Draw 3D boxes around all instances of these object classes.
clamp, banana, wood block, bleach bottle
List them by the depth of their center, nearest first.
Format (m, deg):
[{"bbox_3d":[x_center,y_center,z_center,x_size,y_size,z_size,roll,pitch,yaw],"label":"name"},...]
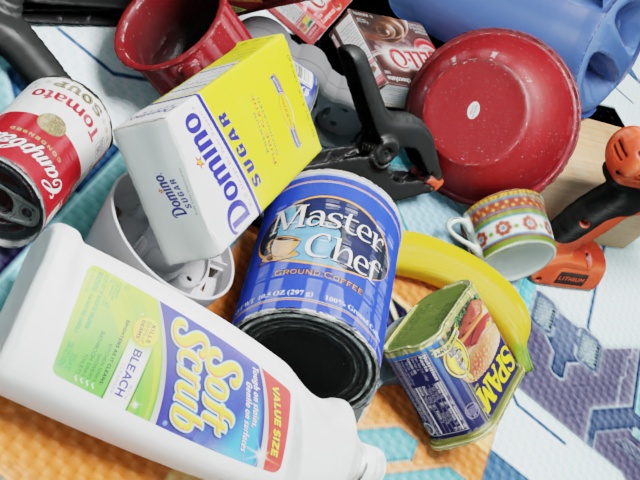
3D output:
[{"bbox_3d":[-0.066,0.088,0.635,0.250,0.068,0.102,27,68,-22],"label":"bleach bottle"},{"bbox_3d":[-0.221,-0.168,0.761,0.209,0.036,0.164,33,38,-21],"label":"clamp"},{"bbox_3d":[0.106,0.034,0.875,0.197,0.037,0.069,31,40,-17],"label":"banana"},{"bbox_3d":[0.035,-0.071,0.876,0.171,0.120,0.039,37,8,-42],"label":"clamp"},{"bbox_3d":[0.247,-0.060,1.042,0.205,0.091,0.090,7,52,-38],"label":"wood block"}]

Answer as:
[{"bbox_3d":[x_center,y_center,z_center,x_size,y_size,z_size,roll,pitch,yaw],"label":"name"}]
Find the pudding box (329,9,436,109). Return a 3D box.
[{"bbox_3d":[0.072,-0.170,1.024,0.113,0.039,0.090,-3,58,-44],"label":"pudding box"}]

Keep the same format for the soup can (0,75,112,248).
[{"bbox_3d":[-0.181,-0.051,0.669,0.068,0.069,0.102,37,38,-10],"label":"soup can"}]

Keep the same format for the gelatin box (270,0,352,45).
[{"bbox_3d":[-0.013,-0.232,1.010,0.073,0.030,0.089,41,39,-6],"label":"gelatin box"}]

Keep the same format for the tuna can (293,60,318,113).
[{"bbox_3d":[-0.038,-0.100,0.826,0.033,0.086,0.086,29,41,-21],"label":"tuna can"}]

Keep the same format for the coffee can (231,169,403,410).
[{"bbox_3d":[-0.001,0.034,0.724,0.102,0.103,0.140,32,40,-16],"label":"coffee can"}]

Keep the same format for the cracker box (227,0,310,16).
[{"bbox_3d":[-0.105,-0.236,0.824,0.213,0.164,0.072,7,88,-38],"label":"cracker box"}]

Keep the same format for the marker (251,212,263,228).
[{"bbox_3d":[-0.005,0.001,0.807,0.121,0.020,0.020,26,42,-12],"label":"marker"}]

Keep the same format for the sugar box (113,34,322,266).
[{"bbox_3d":[-0.059,-0.064,0.694,0.093,0.048,0.176,70,26,-20],"label":"sugar box"}]

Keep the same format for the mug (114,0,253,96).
[{"bbox_3d":[-0.089,-0.131,0.787,0.081,0.093,0.117,50,14,-50],"label":"mug"}]

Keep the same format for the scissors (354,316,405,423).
[{"bbox_3d":[0.018,0.092,0.760,0.096,0.016,0.201,51,38,5],"label":"scissors"}]

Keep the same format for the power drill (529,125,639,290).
[{"bbox_3d":[0.282,-0.027,0.966,0.184,0.188,0.057,10,49,-34],"label":"power drill"}]

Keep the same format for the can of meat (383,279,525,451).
[{"bbox_3d":[0.098,0.089,0.783,0.084,0.058,0.102,60,37,-12],"label":"can of meat"}]

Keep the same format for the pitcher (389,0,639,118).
[{"bbox_3d":[0.188,-0.234,1.040,0.243,0.149,0.144,32,23,29],"label":"pitcher"}]

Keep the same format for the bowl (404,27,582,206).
[{"bbox_3d":[0.141,-0.108,0.927,0.162,0.162,0.055,56,19,13],"label":"bowl"}]
